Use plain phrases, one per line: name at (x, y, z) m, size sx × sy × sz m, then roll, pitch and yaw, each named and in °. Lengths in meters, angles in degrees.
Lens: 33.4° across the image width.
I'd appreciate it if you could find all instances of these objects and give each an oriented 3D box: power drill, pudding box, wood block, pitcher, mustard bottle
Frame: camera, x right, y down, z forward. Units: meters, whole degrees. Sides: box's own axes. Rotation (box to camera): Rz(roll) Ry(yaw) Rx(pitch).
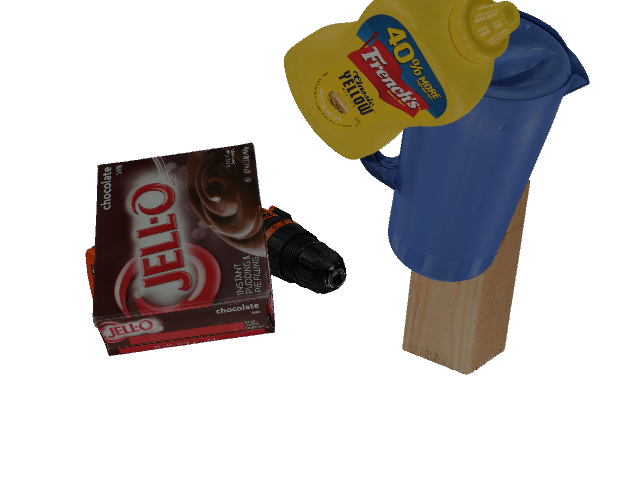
power drill at (-0.094, 0.024, 0.932) m, size 0.187 × 0.057 × 0.185 m, roll -19°, pitch 28°, yaw -32°
pudding box at (-0.074, 0.003, 0.574) m, size 0.090 × 0.113 × 0.039 m, roll -8°, pitch -42°, yaw -1°
wood block at (0.160, 0.029, 1.179) m, size 0.090 × 0.206 × 0.090 m, roll 19°, pitch 25°, yaw 33°
pitcher at (0.120, -0.079, 0.955) m, size 0.149 × 0.243 × 0.144 m, roll 39°, pitch 52°, yaw 26°
mustard bottle at (0.059, -0.119, 0.716) m, size 0.058 × 0.096 × 0.192 m, roll -40°, pitch 14°, yaw -35°
